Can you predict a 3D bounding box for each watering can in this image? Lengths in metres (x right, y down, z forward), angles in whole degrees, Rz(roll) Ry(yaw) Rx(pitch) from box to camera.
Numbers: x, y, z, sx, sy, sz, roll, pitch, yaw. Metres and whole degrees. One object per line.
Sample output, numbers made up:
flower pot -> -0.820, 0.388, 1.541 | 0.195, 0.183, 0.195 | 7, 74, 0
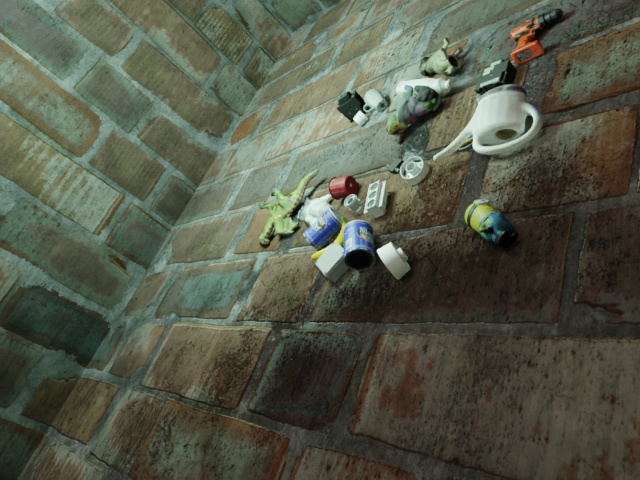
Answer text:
watering can -> 0.515, -0.359, 1.599 | 0.346, 0.102, 0.228 | -7, 59, 41

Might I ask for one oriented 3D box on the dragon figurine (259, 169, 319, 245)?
dragon figurine -> -0.136, -0.118, 2.254 | 0.405, 0.121, 0.248 | -38, 48, 23

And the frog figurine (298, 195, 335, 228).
frog figurine -> 0.006, -0.102, 2.029 | 0.160, 0.120, 0.140 | 9, 46, 25
